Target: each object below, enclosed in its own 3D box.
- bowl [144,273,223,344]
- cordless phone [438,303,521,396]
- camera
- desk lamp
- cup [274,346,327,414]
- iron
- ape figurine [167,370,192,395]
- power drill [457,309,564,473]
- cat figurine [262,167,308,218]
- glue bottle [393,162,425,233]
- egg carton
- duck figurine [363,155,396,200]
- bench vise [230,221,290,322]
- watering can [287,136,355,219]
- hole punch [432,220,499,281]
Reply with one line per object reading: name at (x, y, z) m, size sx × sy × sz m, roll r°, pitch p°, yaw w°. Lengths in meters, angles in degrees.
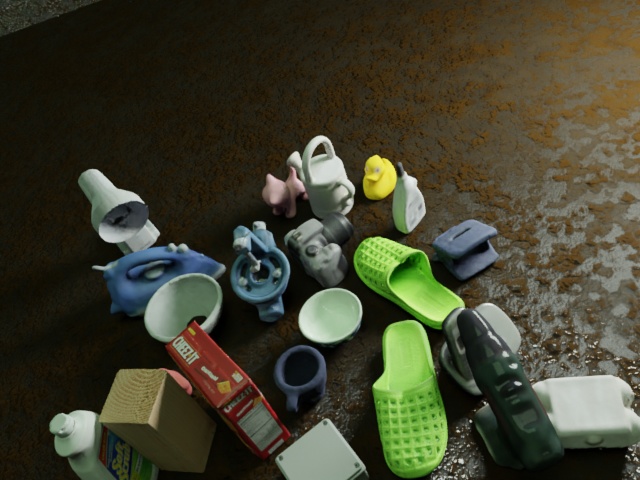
bowl at (-0.268, 0.154, 1.176) m, size 0.167 × 0.075 × 0.167 m, roll -9°, pitch 48°, yaw 11°
cordless phone at (0.254, 0.151, 0.927) m, size 0.093 × 0.185 × 0.148 m, roll 28°, pitch 63°, yaw 36°
camera at (0.011, 0.004, 1.196) m, size 0.137 × 0.101 × 0.142 m, roll -38°, pitch 49°, yaw -15°
desk lamp at (-0.470, -0.057, 1.334) m, size 0.118 × 0.214 × 0.202 m, roll -39°, pitch 49°, yaw -16°
cup at (-0.027, 0.256, 0.992) m, size 0.091 × 0.095 × 0.118 m, roll -1°, pitch 50°, yaw 18°
iron at (-0.349, 0.063, 1.237) m, size 0.258 × 0.142 × 0.118 m, roll -20°, pitch 47°, yaw 1°
ape figurine at (-0.284, 0.272, 1.066) m, size 0.077 × 0.092 × 0.076 m, roll -11°, pitch 48°, yaw 10°
power drill at (0.265, 0.237, 0.832) m, size 0.075 × 0.209 × 0.229 m, roll -23°, pitch 47°, yaw -2°
cat figurine at (-0.086, -0.114, 1.321) m, size 0.067 × 0.118 × 0.128 m, roll 16°, pitch 57°, yaw 30°
glue bottle at (0.176, -0.094, 1.177) m, size 0.037 × 0.173 × 0.078 m, roll 26°, pitch 63°, yaw 35°
egg carton at (0.397, 0.261, 0.862) m, size 0.150 × 0.069 × 0.107 m, roll -8°, pitch 48°, yaw 12°
duck figurine at (0.131, -0.155, 1.306) m, size 0.077 × 0.086 × 0.105 m, roll 10°, pitch 54°, yaw 26°
bench vise at (-0.137, 0.032, 1.139) m, size 0.121 × 0.220 × 0.207 m, roll -27°, pitch 47°, yaw -6°
watering can at (0.000, -0.144, 1.266) m, size 0.172 × 0.194 × 0.101 m, roll 5°, pitch 52°, yaw 22°
hole punch at (0.277, 0.008, 1.110) m, size 0.109 × 0.091 × 0.100 m, roll -31°, pitch 48°, yaw -9°
